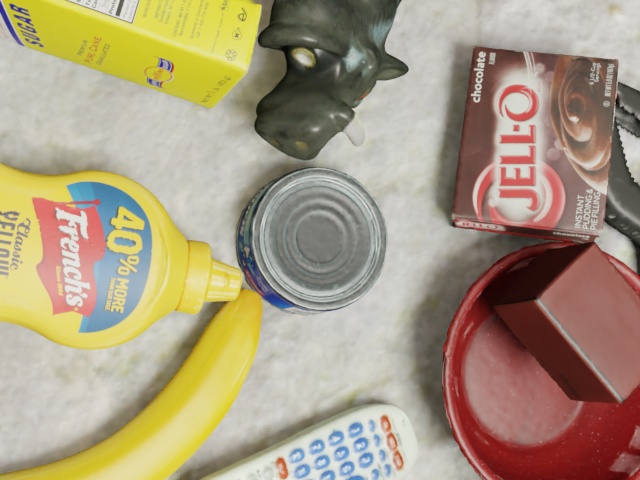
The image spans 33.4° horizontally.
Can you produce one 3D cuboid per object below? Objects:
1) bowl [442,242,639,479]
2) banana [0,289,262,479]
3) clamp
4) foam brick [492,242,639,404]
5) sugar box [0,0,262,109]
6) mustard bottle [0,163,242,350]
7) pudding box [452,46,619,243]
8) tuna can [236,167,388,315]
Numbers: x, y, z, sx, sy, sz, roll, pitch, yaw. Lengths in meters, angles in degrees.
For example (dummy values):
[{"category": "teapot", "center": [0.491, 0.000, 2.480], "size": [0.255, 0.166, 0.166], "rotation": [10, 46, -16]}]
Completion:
[{"category": "bowl", "center": [0.138, 0.084, 0.651], "size": [0.162, 0.055, 0.162], "rotation": [2, 83, -17]}, {"category": "banana", "center": [-0.101, 0.102, 0.582], "size": [0.197, 0.037, 0.069], "rotation": [-31, 95, -18]}, {"category": "clamp", "center": [0.244, -0.023, 0.706], "size": [0.164, 0.036, 0.210], "rotation": [-30, 91, -18]}, {"category": "foam brick", "center": [0.147, 0.047, 0.600], "size": [0.051, 0.053, 0.078], "rotation": [-44, 99, -18]}, {"category": "sugar box", "center": [-0.126, -0.124, 0.569], "size": [0.176, 0.093, 0.048], "rotation": [15, 79, -15]}, {"category": "mustard bottle", "center": [-0.136, 0.008, 0.570], "size": [0.191, 0.058, 0.096], "rotation": [11, 83, -17]}, {"category": "pudding box", "center": [0.132, -0.058, 0.658], "size": [0.090, 0.039, 0.113], "rotation": [7, 79, 7]}, {"category": "tuna can", "center": [-0.004, 0.001, 0.626], "size": [0.086, 0.034, 0.086], "rotation": [2, 83, -18]}]
